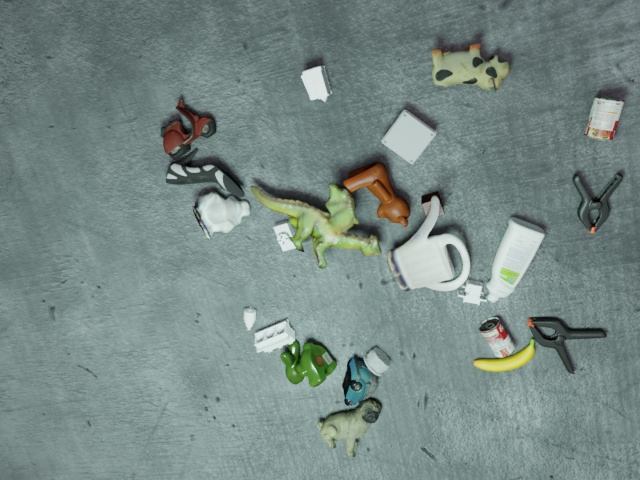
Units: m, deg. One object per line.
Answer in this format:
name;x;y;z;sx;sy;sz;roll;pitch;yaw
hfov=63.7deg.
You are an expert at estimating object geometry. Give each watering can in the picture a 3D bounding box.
watering can;0.293;0.032;1.455;0.223;0.106;0.341;-19;125;17

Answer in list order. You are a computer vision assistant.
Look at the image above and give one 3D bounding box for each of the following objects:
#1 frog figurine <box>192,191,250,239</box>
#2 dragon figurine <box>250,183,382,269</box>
frog figurine;-0.302;-0.090;1.585;0.161;0.122;0.137;-28;93;-17
dragon figurine;0.004;-0.074;1.469;0.409;0.125;0.238;41;124;-6
